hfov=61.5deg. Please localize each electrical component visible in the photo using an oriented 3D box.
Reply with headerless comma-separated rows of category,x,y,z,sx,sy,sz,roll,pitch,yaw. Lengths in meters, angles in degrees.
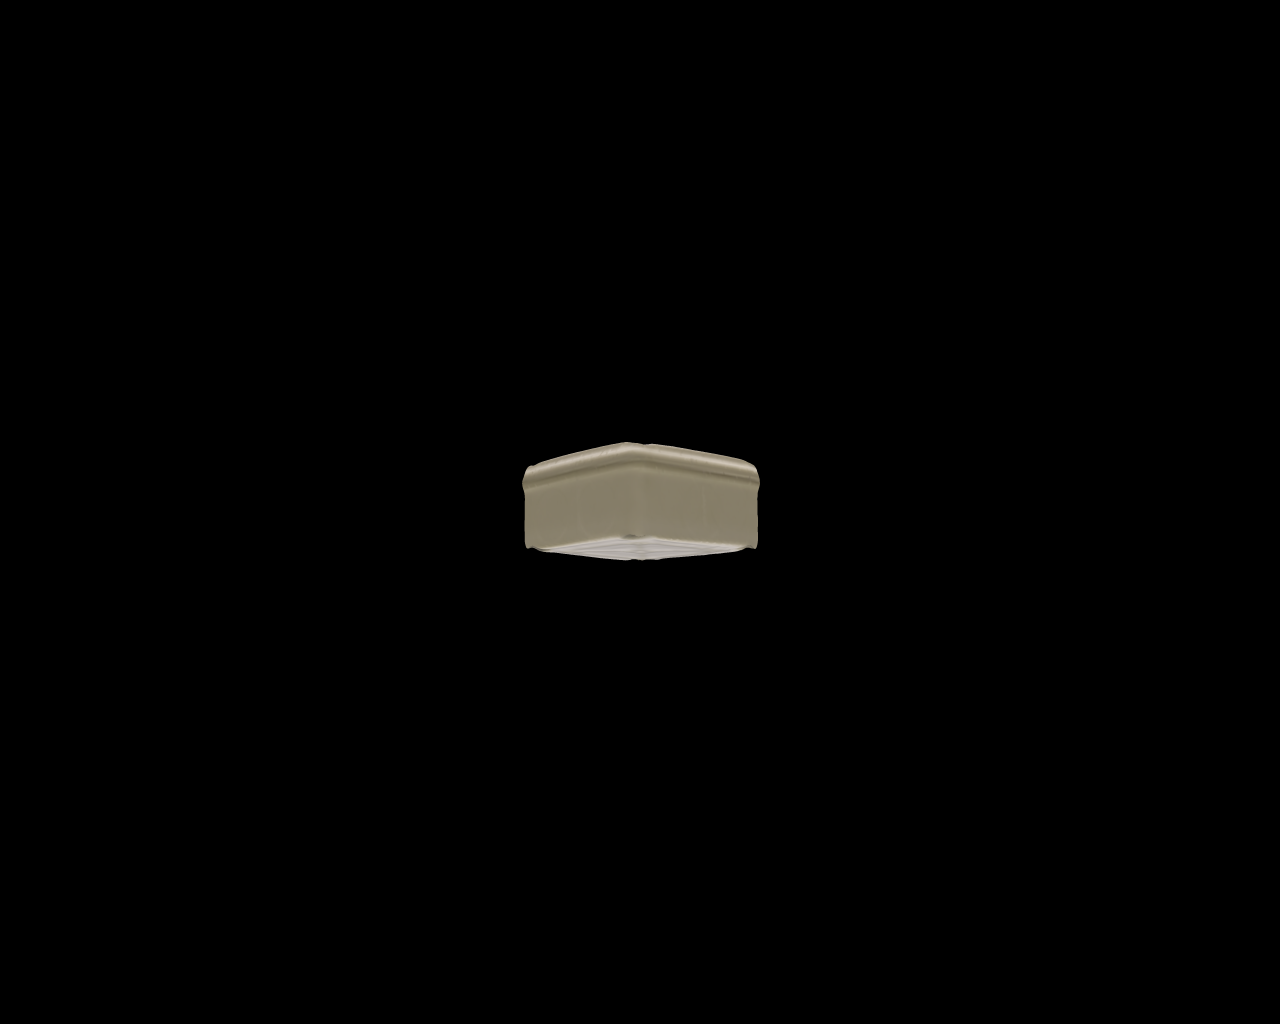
electrical component,0.001,-0.003,0.650,0.109,0.056,0.108,8,-11,-43
